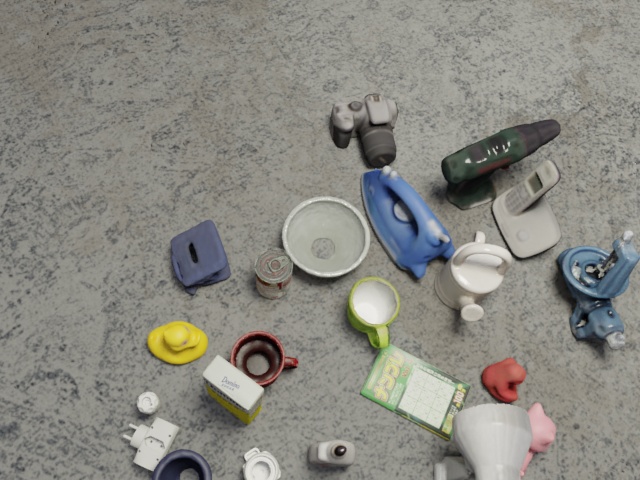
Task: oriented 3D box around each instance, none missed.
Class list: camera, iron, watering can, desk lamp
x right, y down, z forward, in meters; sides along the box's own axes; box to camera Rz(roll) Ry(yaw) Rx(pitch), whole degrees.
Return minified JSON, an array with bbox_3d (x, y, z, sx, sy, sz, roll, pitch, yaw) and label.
[{"bbox_3d":[0.102,-0.228,1.201,0.143,0.101,0.137,-8,68,-8],"label":"camera"},{"bbox_3d":[0.163,-0.062,1.114,0.119,0.141,0.258,-30,73,-16],"label":"iron"},{"bbox_3d":[0.284,0.063,1.044,0.101,0.194,0.173,-6,68,-8],"label":"watering can"},{"bbox_3d":[0.258,0.373,0.900,0.118,0.213,0.203,6,67,-3],"label":"desk lamp"}]

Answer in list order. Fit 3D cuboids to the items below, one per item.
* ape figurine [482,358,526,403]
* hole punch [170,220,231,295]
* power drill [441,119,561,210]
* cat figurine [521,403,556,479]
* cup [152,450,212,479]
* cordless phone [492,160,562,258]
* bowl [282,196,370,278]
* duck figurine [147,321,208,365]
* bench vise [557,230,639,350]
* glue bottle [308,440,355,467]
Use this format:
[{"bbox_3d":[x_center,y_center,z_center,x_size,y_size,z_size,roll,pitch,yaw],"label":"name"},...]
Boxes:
[{"bbox_3d":[0.338,0.246,1.027,0.076,0.092,0.078,25,67,6],"label":"ape figurine"},{"bbox_3d":[-0.225,0.031,1.065,0.101,0.091,0.108,-18,70,-12],"label":"hole punch"},{"bbox_3d":[0.336,-0.146,1.130,0.230,0.208,0.075,-20,70,-13],"label":"power drill"},{"bbox_3d":[0.353,0.347,0.972,0.067,0.118,0.128,31,68,8],"label":"cat figurine"},{"bbox_3d":[-0.216,0.397,0.909,0.091,0.095,0.118,6,67,-3],"label":"cup"},{"bbox_3d":[0.422,-0.059,1.114,0.094,0.185,0.147,-17,70,-12],"label":"cordless phone"},{"bbox_3d":[0.010,0.004,1.108,0.167,0.075,0.167,2,67,-5],"label":"bowl"},{"bbox_3d":[-0.253,0.174,1.005,0.104,0.086,0.077,5,67,-3],"label":"duck figurine"},{"bbox_3d":[0.532,0.083,1.045,0.121,0.220,0.207,-22,71,-14],"label":"bench vise"},{"bbox_3d":[0.024,0.340,0.913,0.078,0.173,0.037,2,67,-4],"label":"glue bottle"}]
